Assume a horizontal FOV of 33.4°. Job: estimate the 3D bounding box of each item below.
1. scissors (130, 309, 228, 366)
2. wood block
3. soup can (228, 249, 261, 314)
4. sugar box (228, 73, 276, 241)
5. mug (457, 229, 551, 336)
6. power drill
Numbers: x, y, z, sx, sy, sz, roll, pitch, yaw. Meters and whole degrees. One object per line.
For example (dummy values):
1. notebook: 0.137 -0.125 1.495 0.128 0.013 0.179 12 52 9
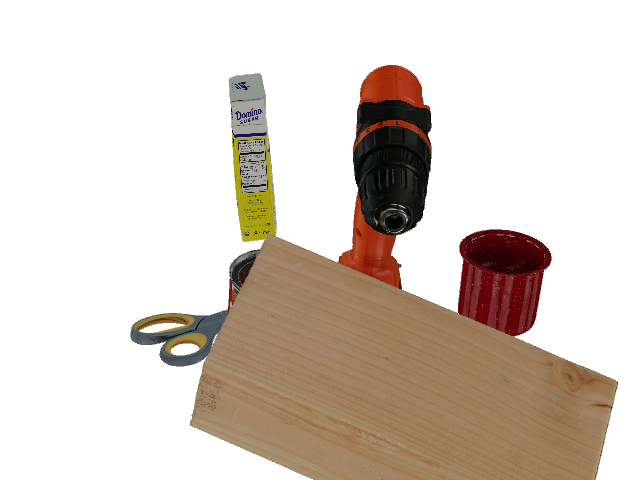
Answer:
1. scissors: -0.101 0.095 1.149 0.201 0.016 0.096 -6 31 -22
2. wood block: 0.043 0.091 0.590 0.206 0.090 0.090 23 -34 3
3. soup can: -0.048 0.068 0.929 0.068 0.102 0.068 4 35 -3
4. sugar box: -0.081 -0.097 1.249 0.048 0.176 0.093 -7 26 -3
5. mug: 0.183 0.040 1.109 0.093 0.081 0.117 -5 31 -13
6. power drill: 0.043 -0.008 0.758 0.057 0.188 0.184 8 35 0
